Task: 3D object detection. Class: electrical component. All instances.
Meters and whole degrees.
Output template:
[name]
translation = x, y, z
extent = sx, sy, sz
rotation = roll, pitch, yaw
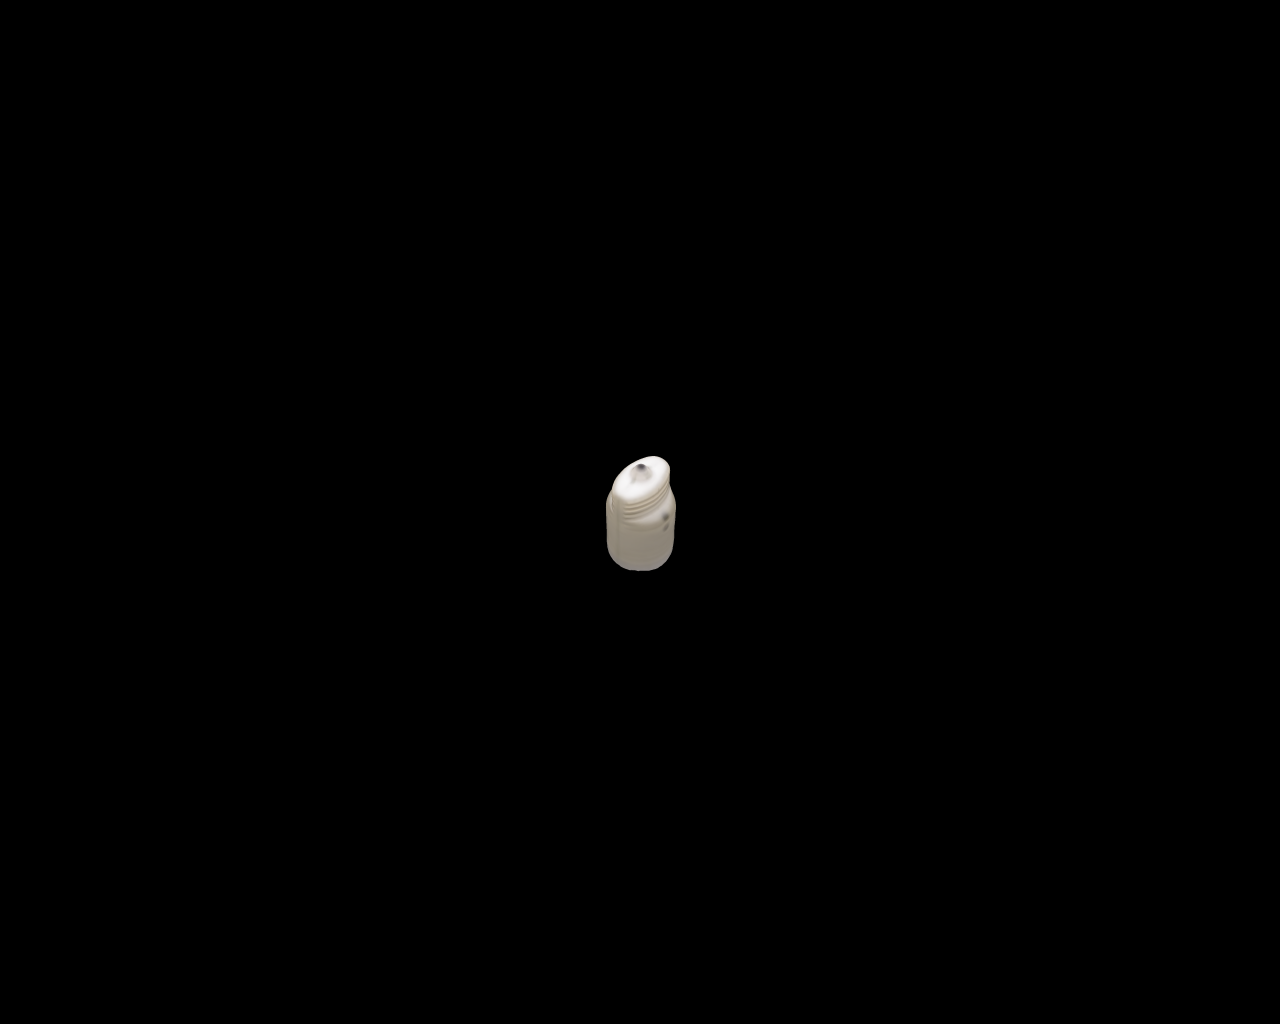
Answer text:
[electrical component]
translation = 0.001, -0.003, 0.650
extent = 0.043, 0.043, 0.080
rotation = 0, -39, 0
